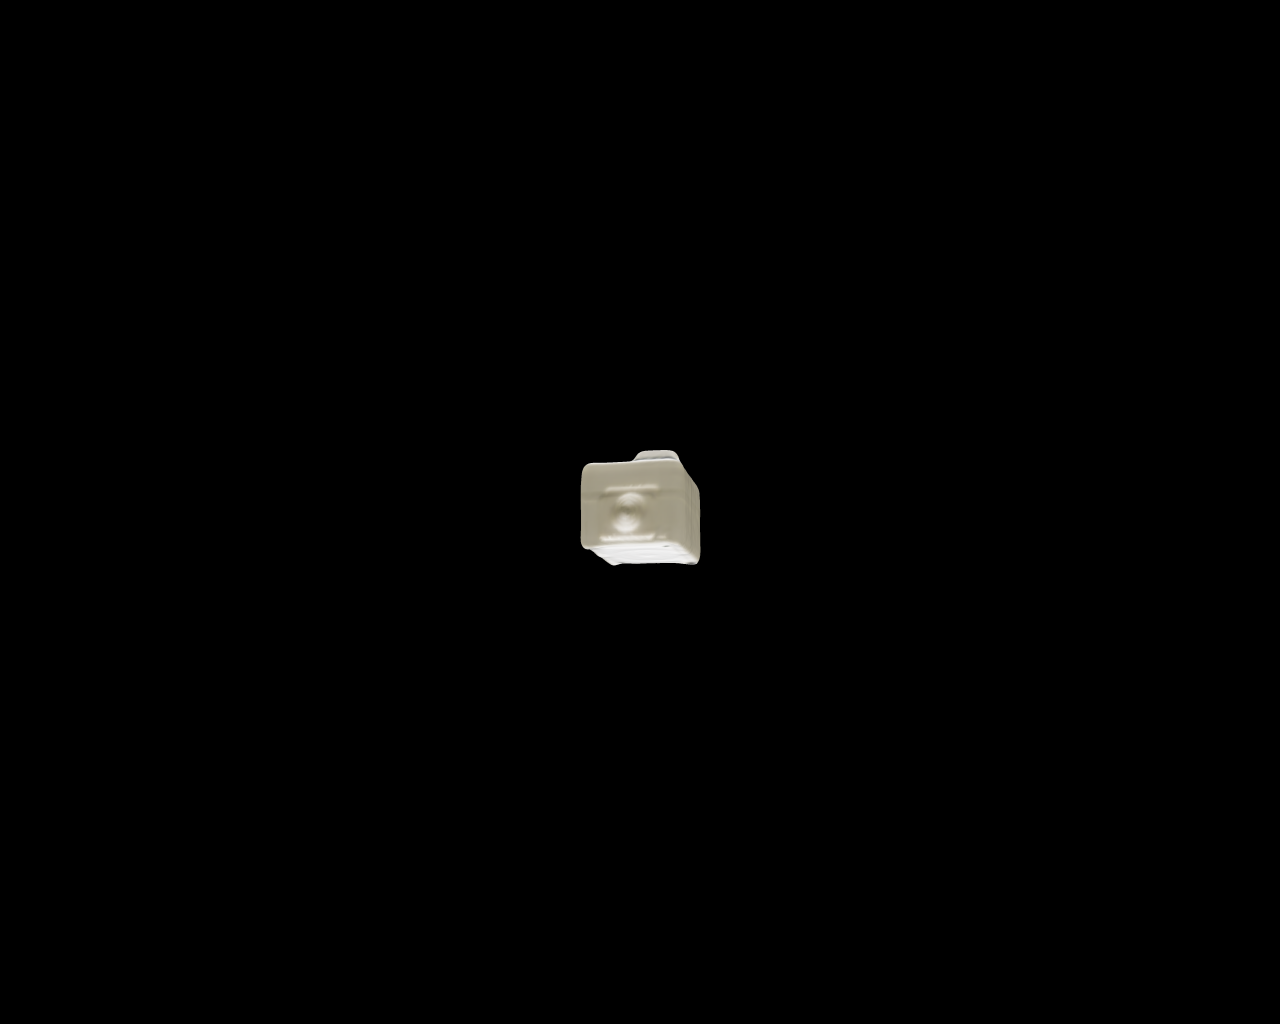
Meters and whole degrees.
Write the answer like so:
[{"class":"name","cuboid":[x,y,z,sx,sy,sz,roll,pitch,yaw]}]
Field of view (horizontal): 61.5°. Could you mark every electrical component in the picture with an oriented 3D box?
[{"class":"electrical component","cuboid":[0.001,-0.003,0.650,0.062,0.061,0.096,-2,-12,11]}]
